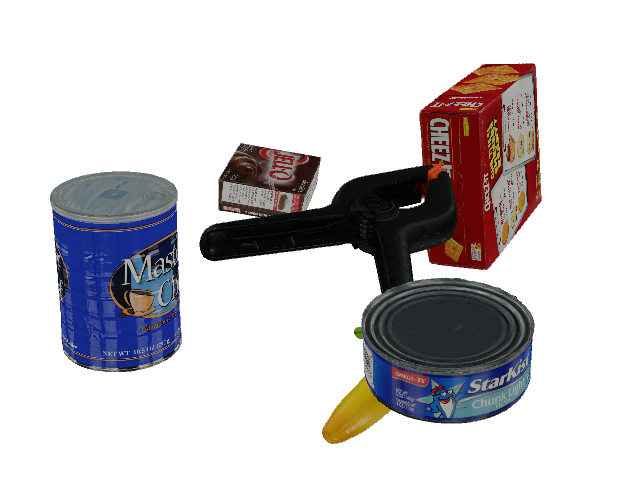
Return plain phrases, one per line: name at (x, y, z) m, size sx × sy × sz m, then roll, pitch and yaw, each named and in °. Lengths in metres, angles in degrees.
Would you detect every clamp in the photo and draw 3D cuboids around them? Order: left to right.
clamp at (0.027, -0.011, 0.764) m, size 0.165 × 0.036 × 0.209 m, roll 16°, pitch 31°, yaw 23°

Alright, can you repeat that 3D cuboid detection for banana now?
banana at (0.051, 0.118, 0.935) m, size 0.070 × 0.037 × 0.197 m, roll -27°, pitch 12°, yaw 19°

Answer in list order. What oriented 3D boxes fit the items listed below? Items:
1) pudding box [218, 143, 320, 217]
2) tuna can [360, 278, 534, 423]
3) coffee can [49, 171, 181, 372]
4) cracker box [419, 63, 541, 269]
pudding box at (-0.052, -0.061, 1.110) m, size 0.090 × 0.039 × 0.113 m, roll 9°, pitch 28°, yaw 5°
tuna can at (0.064, 0.054, 0.538) m, size 0.086 × 0.034 × 0.086 m, roll -3°, pitch 28°, yaw 1°
coffee can at (-0.170, 0.024, 0.897) m, size 0.103 × 0.140 × 0.103 m, roll 1°, pitch 23°, yaw -1°
cracker box at (0.172, -0.085, 1.125) m, size 0.072 × 0.164 × 0.213 m, roll 4°, pitch 22°, yaw 26°
